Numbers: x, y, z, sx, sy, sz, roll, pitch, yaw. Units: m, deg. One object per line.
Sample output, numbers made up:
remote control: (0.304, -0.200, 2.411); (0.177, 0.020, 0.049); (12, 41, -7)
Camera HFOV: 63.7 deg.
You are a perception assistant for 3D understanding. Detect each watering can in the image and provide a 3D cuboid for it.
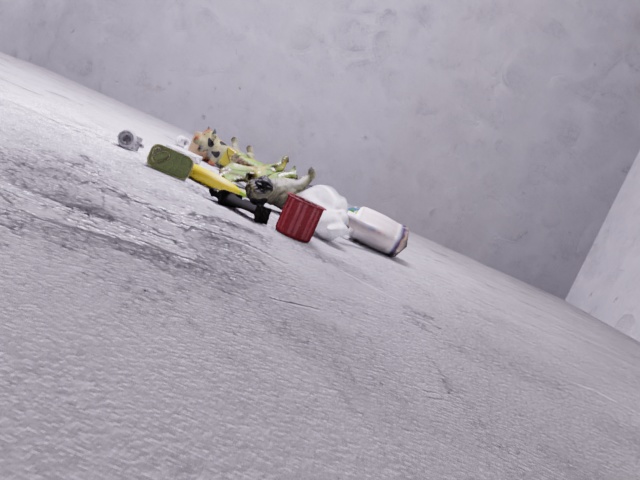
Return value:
watering can: (0.149, -0.029, 1.479); (0.224, 0.103, 0.349); (26, 7, 3)

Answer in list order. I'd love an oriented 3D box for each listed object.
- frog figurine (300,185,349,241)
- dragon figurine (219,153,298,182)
frog figurine: (0.004, -0.064, 1.263); (0.137, 0.120, 0.162); (-10, 22, -7)
dragon figurine: (-0.185, -0.170, 1.556); (0.243, 0.120, 0.418); (2, 29, -19)
